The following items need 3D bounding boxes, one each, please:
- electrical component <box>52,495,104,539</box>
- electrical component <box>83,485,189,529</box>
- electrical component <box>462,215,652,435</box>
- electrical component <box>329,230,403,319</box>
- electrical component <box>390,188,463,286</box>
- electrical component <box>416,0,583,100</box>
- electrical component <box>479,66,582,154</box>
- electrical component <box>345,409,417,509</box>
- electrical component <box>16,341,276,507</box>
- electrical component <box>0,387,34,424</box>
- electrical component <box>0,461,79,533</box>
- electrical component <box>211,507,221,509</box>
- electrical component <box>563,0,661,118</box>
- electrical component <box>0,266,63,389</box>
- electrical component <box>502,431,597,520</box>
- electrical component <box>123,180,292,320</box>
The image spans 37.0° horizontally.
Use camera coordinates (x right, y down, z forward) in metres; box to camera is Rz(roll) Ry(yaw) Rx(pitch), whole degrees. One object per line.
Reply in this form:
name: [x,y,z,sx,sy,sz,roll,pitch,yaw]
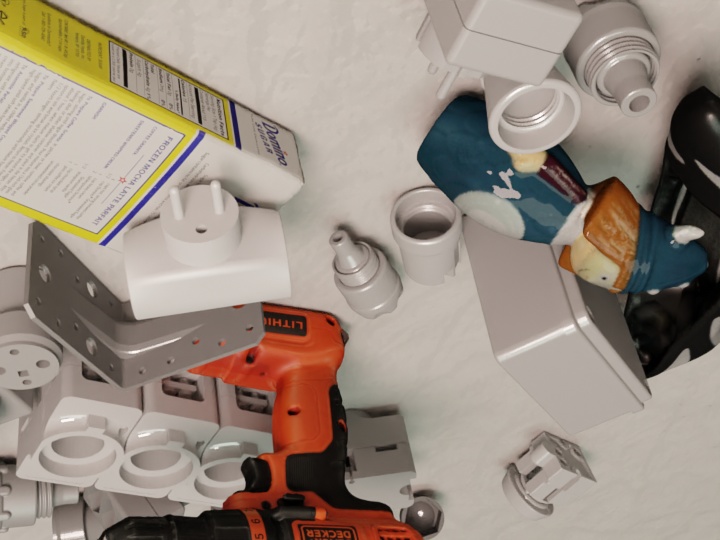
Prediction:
electrical component: [-0.190,0.184,0.777,0.055,0.045,0.045,-9,139,-4]
electrical component: [-0.141,0.153,0.745,0.077,0.065,0.047,-23,148,-35]
electrical component: [0.113,0.023,0.624,0.056,0.108,0.109,-26,137,19]
electrical component: [0.000,0.000,0.626,0.035,0.035,0.061,-23,135,12]
electrical component: [0.039,-0.018,0.613,0.040,0.040,0.046,-13,144,0]
electrical component: [0.049,-0.111,0.476,0.047,0.083,0.075,9,135,-23]
electrical component: [0.075,-0.093,0.516,0.044,0.065,0.044,-8,139,-7]
electrical component: [-0.010,0.137,0.760,0.089,0.055,0.050,-7,139,-7]
electrical component: [-0.131,0.101,0.685,0.150,0.061,0.089,16,132,-29]
electrical component: [-0.227,0.074,0.620,0.047,0.076,0.065,-20,138,9]
electrical component: [-0.225,0.153,0.735,0.062,0.048,0.048,0,138,-25]
electrical component: [-0.046,0.188,0.802,0.121,0.078,0.063,0,116,-14]
electrical component: [0.126,-0.100,0.523,0.043,0.062,0.043,-7,139,-6]
electrical component: [-0.189,0.032,0.599,0.045,0.055,0.045,-8,139,-7]
electrical component: [0.144,0.162,0.836,0.066,0.048,0.055,26,118,-36]
electrical component: [-0.075,-0.014,0.517,0.077,0.044,0.079,-8,141,-7]
